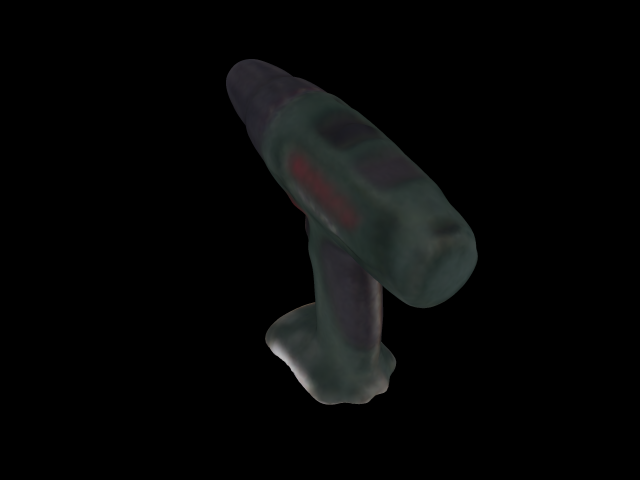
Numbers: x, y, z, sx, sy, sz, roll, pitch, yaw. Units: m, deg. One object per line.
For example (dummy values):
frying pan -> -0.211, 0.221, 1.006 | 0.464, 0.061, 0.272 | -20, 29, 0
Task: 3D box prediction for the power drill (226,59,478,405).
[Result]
power drill -> 0.004, 0.001, 0.400 | 0.076, 0.208, 0.228 | -22, 39, -29
